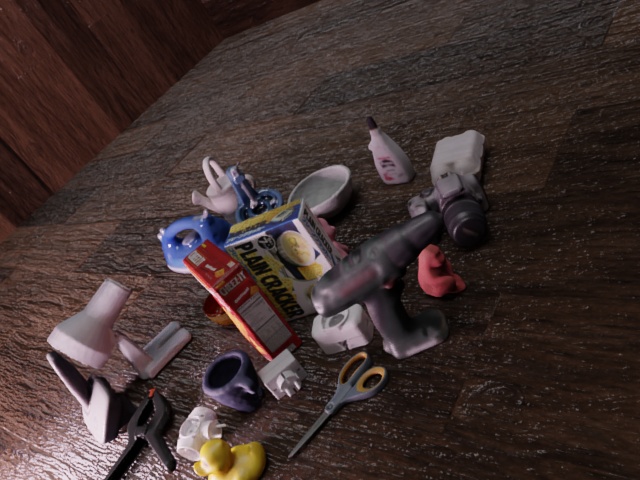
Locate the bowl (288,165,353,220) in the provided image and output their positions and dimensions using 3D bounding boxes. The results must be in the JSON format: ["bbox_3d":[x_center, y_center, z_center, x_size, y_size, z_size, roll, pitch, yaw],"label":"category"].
[{"bbox_3d":[0.012,-0.097,1.338,0.167,0.075,0.167,-24,32,16],"label":"bowl"}]

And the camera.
[{"bbox_3d":[0.237,-0.051,1.037,0.143,0.101,0.136,-25,32,14],"label":"camera"}]

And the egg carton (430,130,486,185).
[{"bbox_3d":[0.286,-0.163,1.179,0.107,0.070,0.150,-13,37,31],"label":"egg carton"}]

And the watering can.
[{"bbox_3d":[-0.258,-0.132,1.523,0.173,0.194,0.100,-35,31,-2],"label":"watering can"}]

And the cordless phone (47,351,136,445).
[{"bbox_3d":[-0.460,0.300,1.116,0.147,0.185,0.094,11,52,50],"label":"cordless phone"}]

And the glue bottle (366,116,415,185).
[{"bbox_3d":[0.143,-0.199,1.261,0.077,0.173,0.037,-6,41,38],"label":"glue bottle"}]

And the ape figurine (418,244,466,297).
[{"bbox_3d":[0.193,0.046,0.953,0.076,0.092,0.078,-12,37,32],"label":"ape figurine"}]

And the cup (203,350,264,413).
[{"bbox_3d":[-0.128,0.250,0.965,0.117,0.095,0.092,6,49,47],"label":"cup"}]

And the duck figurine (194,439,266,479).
[{"bbox_3d":[-0.141,0.334,0.868,0.104,0.086,0.077,-32,31,3],"label":"duck figurine"}]

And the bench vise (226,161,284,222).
[{"bbox_3d":[-0.174,-0.090,1.360,0.206,0.220,0.122,7,50,48],"label":"bench vise"}]

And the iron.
[{"bbox_3d":[-0.333,0.000,1.459,0.257,0.142,0.119,-14,36,29],"label":"iron"}]

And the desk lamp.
[{"bbox_3d":[-0.418,0.196,1.194,0.203,0.214,0.117,-47,33,-20],"label":"desk lamp"}]

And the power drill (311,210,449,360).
[{"bbox_3d":[0.114,0.078,0.868,0.229,0.209,0.075,-27,32,12],"label":"power drill"}]

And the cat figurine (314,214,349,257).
[{"bbox_3d":[0.011,0.004,1.156,0.067,0.118,0.127,-34,31,0],"label":"cat figurine"}]
